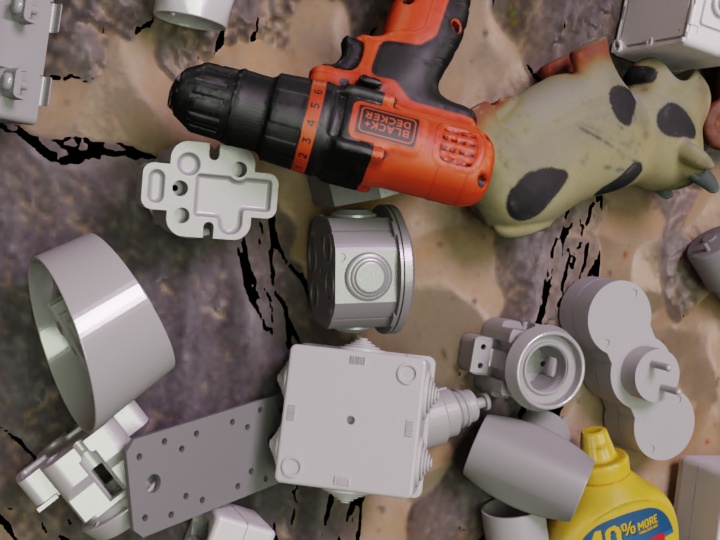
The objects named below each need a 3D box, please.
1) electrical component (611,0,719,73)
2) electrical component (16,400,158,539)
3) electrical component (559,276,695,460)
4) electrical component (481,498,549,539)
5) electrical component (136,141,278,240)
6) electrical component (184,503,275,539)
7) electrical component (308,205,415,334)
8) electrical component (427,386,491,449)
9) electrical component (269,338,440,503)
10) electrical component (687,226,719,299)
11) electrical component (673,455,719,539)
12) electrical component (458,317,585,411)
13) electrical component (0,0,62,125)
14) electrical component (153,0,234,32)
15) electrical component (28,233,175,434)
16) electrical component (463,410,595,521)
[{"bbox_3d":[0.228,-0.172,0.728,0.061,0.096,0.061,12,90,-23],"label":"electrical component"},{"bbox_3d":[-0.149,0.118,0.624,0.078,0.058,0.057,-38,104,-15],"label":"electrical component"},{"bbox_3d":[0.196,0.071,0.748,0.052,0.074,0.138,-30,104,-17],"label":"electrical component"},{"bbox_3d":[0.110,0.201,0.741,0.043,0.043,0.081,-12,99,-21],"label":"electrical component"},{"bbox_3d":[-0.094,-0.047,0.631,0.078,0.057,0.058,4,93,-22],"label":"electrical component"},{"bbox_3d":[-0.070,0.186,0.666,0.077,0.047,0.065,22,86,-22],"label":"electrical component"},{"bbox_3d":[0.000,0.000,0.662,0.051,0.080,0.080,-2,95,-17],"label":"electrical component"},{"bbox_3d":[0.049,0.096,0.709,0.078,0.040,0.040,-12,99,-21],"label":"electrical component"},{"bbox_3d":[-0.003,0.092,0.659,0.100,0.048,0.099,6,84,8],"label":"electrical component"},{"bbox_3d":[0.273,0.003,0.791,0.040,0.040,0.078,-41,108,-14],"label":"electrical component"},{"bbox_3d":[0.269,0.187,0.794,0.062,0.061,0.096,4,94,-24],"label":"electrical component"},{"bbox_3d":[0.114,0.063,0.724,0.078,0.057,0.058,9,91,-22],"label":"electrical component"},{"bbox_3d":[-0.200,-0.141,0.576,0.063,0.079,0.121,7,92,-44],"label":"electrical component"},{"bbox_3d":[-0.086,-0.181,0.611,0.043,0.079,0.077,10,91,-22],"label":"electrical component"},{"bbox_3d":[-0.149,0.032,0.596,0.064,0.099,0.099,-33,106,-22],"label":"electrical component"},{"bbox_3d":[0.120,0.121,0.730,0.077,0.043,0.079,22,42,13],"label":"electrical component"}]
